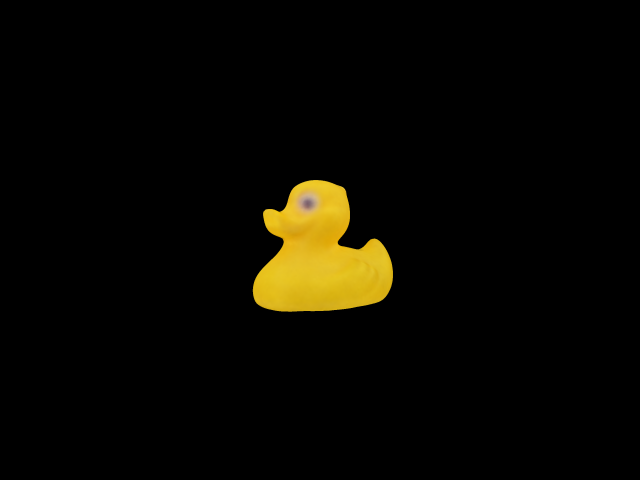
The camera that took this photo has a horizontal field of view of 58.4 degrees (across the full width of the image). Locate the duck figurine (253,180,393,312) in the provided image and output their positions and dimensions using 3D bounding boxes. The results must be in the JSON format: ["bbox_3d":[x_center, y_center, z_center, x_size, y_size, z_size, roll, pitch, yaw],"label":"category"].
[{"bbox_3d":[0.004,0.001,0.400,0.105,0.086,0.077,-2,4,-30],"label":"duck figurine"}]
